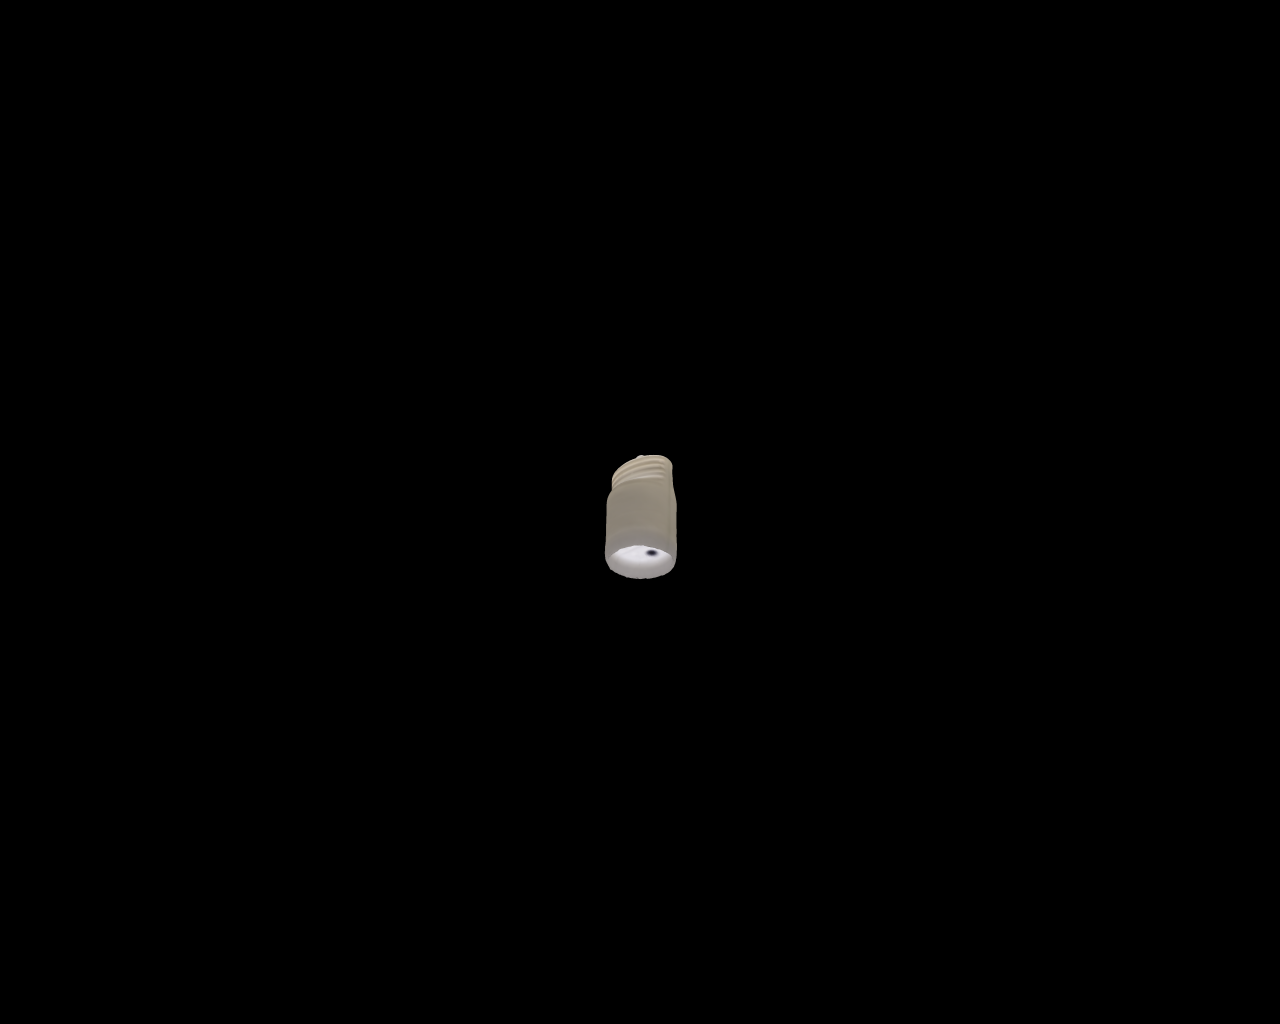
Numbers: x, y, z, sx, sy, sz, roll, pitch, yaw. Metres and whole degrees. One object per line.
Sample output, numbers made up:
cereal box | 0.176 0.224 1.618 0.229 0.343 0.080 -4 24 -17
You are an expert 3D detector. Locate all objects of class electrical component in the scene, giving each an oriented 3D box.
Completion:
electrical component | 0.001 -0.003 0.650 0.043 0.081 0.043 0 -33 0
